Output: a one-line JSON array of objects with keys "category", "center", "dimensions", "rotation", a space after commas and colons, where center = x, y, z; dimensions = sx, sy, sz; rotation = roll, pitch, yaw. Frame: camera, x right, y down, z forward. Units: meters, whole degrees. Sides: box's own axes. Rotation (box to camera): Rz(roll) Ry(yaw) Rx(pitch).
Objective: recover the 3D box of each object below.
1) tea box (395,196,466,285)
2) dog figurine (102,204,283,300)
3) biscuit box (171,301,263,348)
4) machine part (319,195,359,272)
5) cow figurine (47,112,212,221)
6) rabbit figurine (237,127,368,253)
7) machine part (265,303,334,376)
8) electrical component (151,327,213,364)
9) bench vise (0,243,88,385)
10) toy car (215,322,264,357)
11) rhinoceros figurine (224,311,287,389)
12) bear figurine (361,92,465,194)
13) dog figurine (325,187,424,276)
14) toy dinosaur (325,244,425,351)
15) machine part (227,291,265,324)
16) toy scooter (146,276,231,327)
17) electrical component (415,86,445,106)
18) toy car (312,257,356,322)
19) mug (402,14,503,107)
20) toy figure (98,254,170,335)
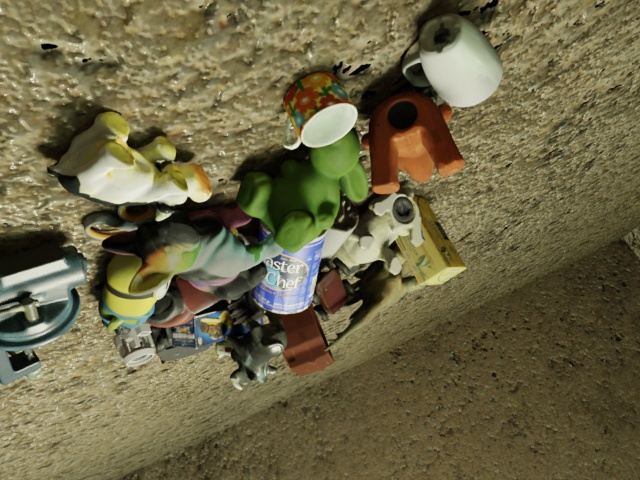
[{"category": "tea box", "center": [0.200, -0.001, 1.041], "dimensions": [0.068, 0.170, 0.098], "rotation": [-40, 157, 29]}, {"category": "dog figurine", "center": [-0.174, 0.025, 0.715], "dimensions": [0.219, 0.108, 0.191], "rotation": [-15, 153, -43]}, {"category": "biscuit box", "center": [-0.192, 0.157, 1.033], "dimensions": [0.063, 0.059, 0.202], "rotation": [-4, -178, 31]}, {"category": "machine part", "center": [-0.002, -0.003, 0.928], "dimensions": [0.079, 0.079, 0.243], "rotation": [-13, 154, -32]}, {"category": "cow figurine", "center": [-0.193, -0.062, 0.573], "dimensions": [0.098, 0.068, 0.167], "rotation": [-28, 156, 19]}, {"category": "rabbit figurine", "center": [0.004, -0.079, 0.714], "dimensions": [0.159, 0.121, 0.170], "rotation": [0, 132, -56]}, {"category": "machine part", "center": [-0.048, 0.168, 1.095], "dimensions": [0.087, 0.201, 0.200], "rotation": [-21, 159, 0]}, {"category": "electrical component", "center": [-0.277, 0.195, 1.082], "dimensions": [0.115, 0.058, 0.134], "rotation": [-18, 159, -17]}, {"category": "bench vise", "center": [-0.384, 0.103, 0.636], "dimensions": [0.223, 0.129, 0.240], "rotation": [-32, 149, -39]}, {"category": "toy car", "center": [-0.171, 0.210, 1.164], "dimensions": [0.074, 0.056, 0.201], "rotation": [-4, -178, 6]}, {"category": "rhinoceros figurine", "center": [-0.115, 0.204, 0.983], "dimensions": [0.073, 0.112, 0.190], "rotation": [-22, 159, -42]}, {"category": "bear figurine", "center": [0.127, -0.117, 0.731], "dimensions": [0.120, 0.132, 0.195], "rotation": [-15, 165, 12]}, {"category": "dog figurine", "center": [0.089, -0.017, 1.019], "dimensions": [0.172, 0.121, 0.191], "rotation": [-48, -161, -21]}, {"category": "toy dinosaur", "center": [0.136, 0.097, 1.158], "dimensions": [0.198, 0.105, 0.471], "rotation": [-39, 178, 27]}, {"category": "machine part", "center": [-0.134, 0.120, 1.012], "dimensions": [0.039, 0.084, 0.139], "rotation": [-7, -179, 10]}, {"category": "toy scooter", "center": [-0.205, 0.091, 0.914], "dimensions": [0.184, 0.075, 0.135], "rotation": [-27, 169, 2]}, {"category": "electrical component", "center": [0.172, -0.210, 0.726], "dimensions": [0.094, 0.021, 0.063], "rotation": [-28, 159, 0]}, {"category": "toy car", "center": [0.017, 0.091, 0.992], "dimensions": [0.089, 0.053, 0.202], "rotation": [-41, 158, -7]}, {"category": "mug", "center": [0.148, -0.214, 0.631], "dimensions": [0.110, 0.080, 0.107], "rotation": [3, 169, 32]}, {"category": "toy figure", "center": [-0.280, 0.078, 0.785], "dimensions": [0.089, 0.082, 0.180], "rotation": [-7, 154, -43]}]
